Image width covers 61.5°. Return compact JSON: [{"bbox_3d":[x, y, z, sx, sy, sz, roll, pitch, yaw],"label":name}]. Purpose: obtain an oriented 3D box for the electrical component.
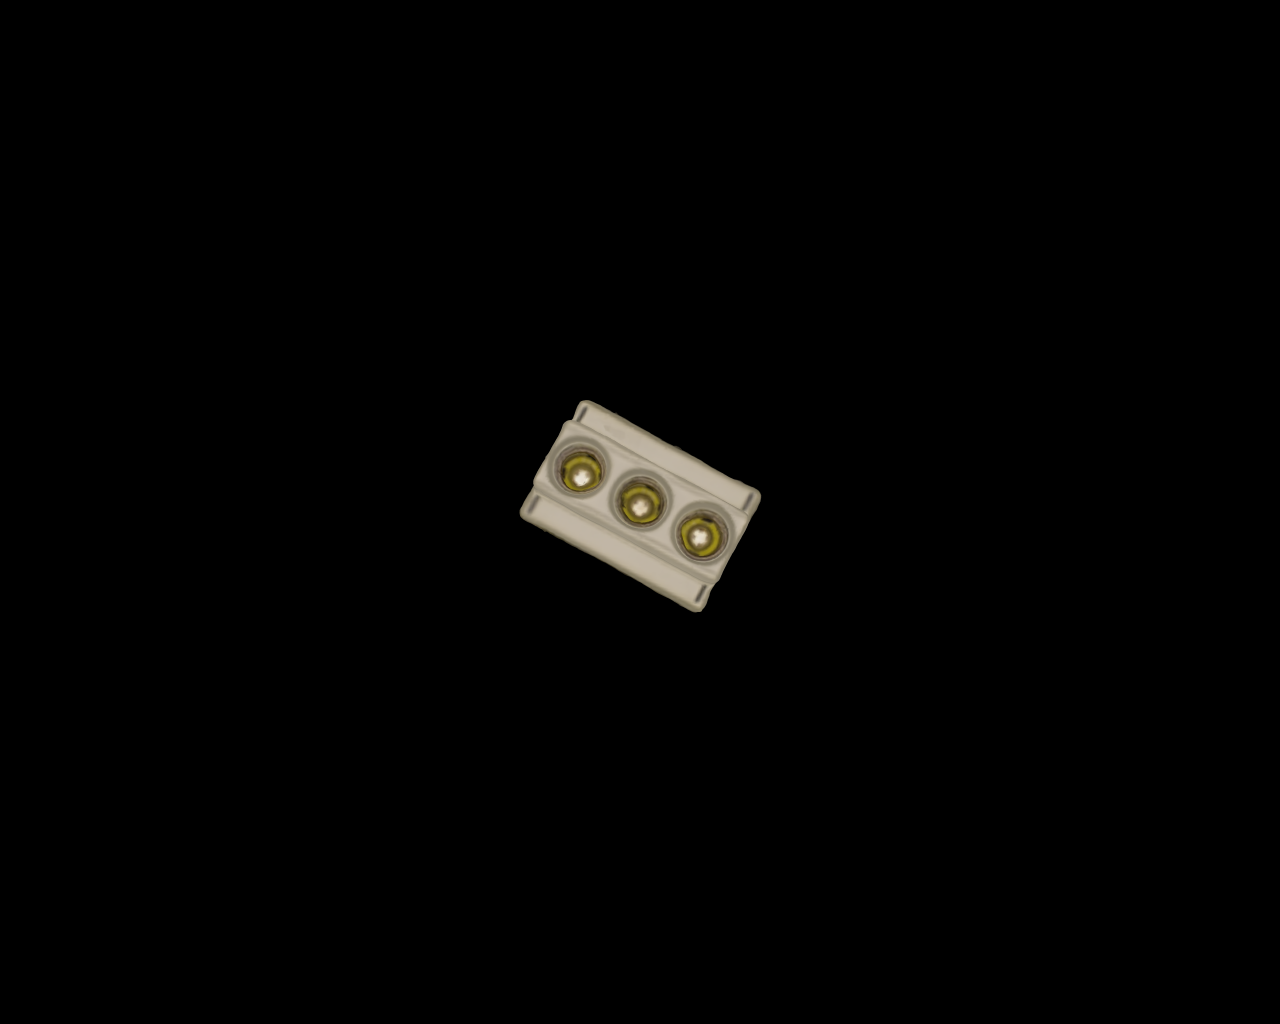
[{"bbox_3d":[0.001,-0.003,0.650,0.121,0.079,0.063,28,-7,4],"label":"electrical component"}]
